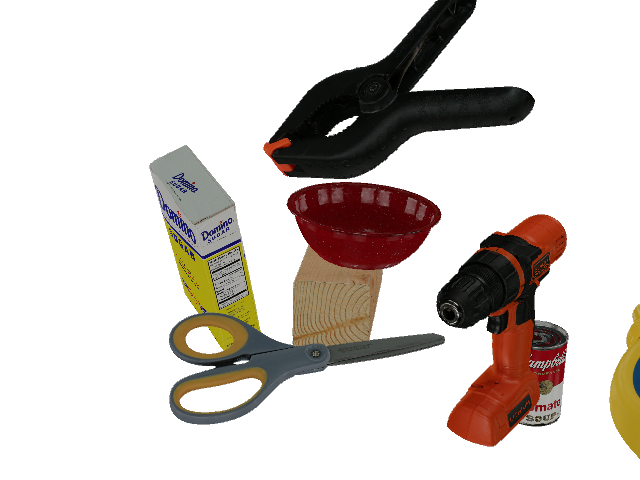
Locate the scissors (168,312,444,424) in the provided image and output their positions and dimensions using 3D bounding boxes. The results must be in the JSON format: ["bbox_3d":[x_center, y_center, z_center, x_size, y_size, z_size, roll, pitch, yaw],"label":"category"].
[{"bbox_3d":[-0.019,0.072,0.763,0.201,0.096,0.016,-20,-36,-22],"label":"scissors"}]

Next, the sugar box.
[{"bbox_3d":[-0.101,0.011,0.948,0.048,0.176,0.093,-29,50,-15],"label":"sugar box"}]

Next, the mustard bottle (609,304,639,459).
[{"bbox_3d":[0.212,0.098,0.581,0.096,0.058,0.191,-7,35,-4],"label":"mustard bottle"}]

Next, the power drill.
[{"bbox_3d":[0.155,0.086,0.943,0.057,0.188,0.184,22,34,32],"label":"power drill"}]

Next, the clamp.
[{"bbox_3d":[0.048,-0.082,0.672,0.171,0.120,0.039,-35,-47,7],"label":"clamp"}]

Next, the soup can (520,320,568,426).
[{"bbox_3d":[0.243,0.151,1.215,0.068,0.102,0.068,0,22,0],"label":"soup can"}]

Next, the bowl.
[{"bbox_3d":[0.044,-0.011,1.120,0.162,0.055,0.162,3,21,-1],"label":"bowl"}]

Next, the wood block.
[{"bbox_3d":[0.026,0.051,1.328,0.091,0.090,0.206,4,22,6],"label":"wood block"}]
